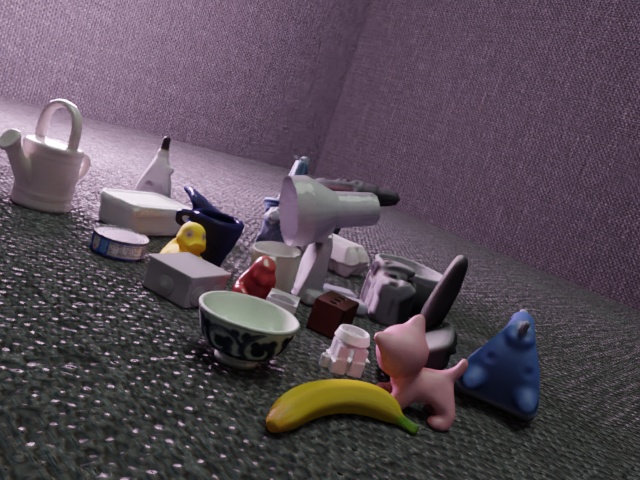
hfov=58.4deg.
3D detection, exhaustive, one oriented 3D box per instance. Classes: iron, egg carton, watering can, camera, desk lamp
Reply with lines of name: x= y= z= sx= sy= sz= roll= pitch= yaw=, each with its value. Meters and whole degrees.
iron: x=0.286 y=0.165 z=0.862 sx=0.118 sy=0.141 sz=0.259 roll=22 pitch=11 yaw=17
egg carton: x=0.034 y=0.030 z=1.325 sx=0.150 sy=0.069 sz=0.107 roll=24 pitch=11 yaw=27
watering can: x=-0.475 y=-0.152 z=1.010 sx=0.101 sy=0.194 sz=0.173 roll=19 pitch=10 yaw=1
camera: x=0.158 y=0.102 z=1.082 sx=0.137 sy=0.101 sz=0.143 roll=17 pitch=10 yaw=-9
desk lamp: x=0.009 y=0.004 z=1.010 sx=0.204 sy=0.213 sz=0.117 roll=15 pitch=11 yaw=-23

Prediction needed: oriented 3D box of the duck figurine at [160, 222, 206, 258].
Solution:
duck figurine: x=-0.214 y=0.012 z=0.924 sx=0.078 sy=0.086 sz=0.104 roll=12 pitch=12 yaw=-36

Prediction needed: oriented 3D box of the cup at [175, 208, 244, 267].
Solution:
cup: x=-0.199 y=-0.001 z=0.991 sx=0.118 sy=0.095 sz=0.091 roll=15 pitch=11 yaw=-20

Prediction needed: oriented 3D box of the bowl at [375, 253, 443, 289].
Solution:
bowl: x=0.192 y=0.092 z=1.269 sx=0.167 sy=0.075 sz=0.167 roll=18 pitch=10 yaw=-3

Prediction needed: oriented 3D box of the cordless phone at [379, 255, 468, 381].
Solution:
cordless phone: x=0.156 y=0.109 z=0.797 sx=0.094 sy=0.185 sz=0.148 roll=20 pitch=10 yaw=8

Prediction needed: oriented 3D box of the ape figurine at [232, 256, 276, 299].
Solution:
ape figurine: x=-0.091 y=0.067 z=0.833 sx=0.078 sy=0.092 sz=0.076 roll=14 pitch=11 yaw=-27

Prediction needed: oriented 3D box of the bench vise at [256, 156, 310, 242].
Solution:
bench vise: x=-0.065 y=-0.082 z=1.315 sx=0.122 sy=0.220 sz=0.207 roll=17 pitch=10 yaw=-12

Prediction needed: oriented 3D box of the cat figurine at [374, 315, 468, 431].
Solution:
cat figurine: x=0.116 y=0.151 z=0.691 sx=0.128 sy=0.118 sz=0.067 roll=18 pitch=10 yaw=-3

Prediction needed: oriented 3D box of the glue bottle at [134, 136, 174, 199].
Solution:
glue bottle: x=-0.345 y=-0.136 z=1.219 sx=0.078 sy=0.173 sz=0.037 roll=17 pitch=10 yaw=-10

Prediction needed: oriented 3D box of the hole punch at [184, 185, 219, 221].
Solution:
hole punch: x=-0.252 y=-0.062 z=1.234 sx=0.101 sy=0.091 sz=0.108 roll=13 pitch=11 yaw=-28

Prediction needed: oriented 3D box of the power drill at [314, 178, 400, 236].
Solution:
power drill: x=0.061 y=-0.055 z=1.430 sx=0.229 sy=0.208 sz=0.075 roll=19 pitch=10 yaw=2
